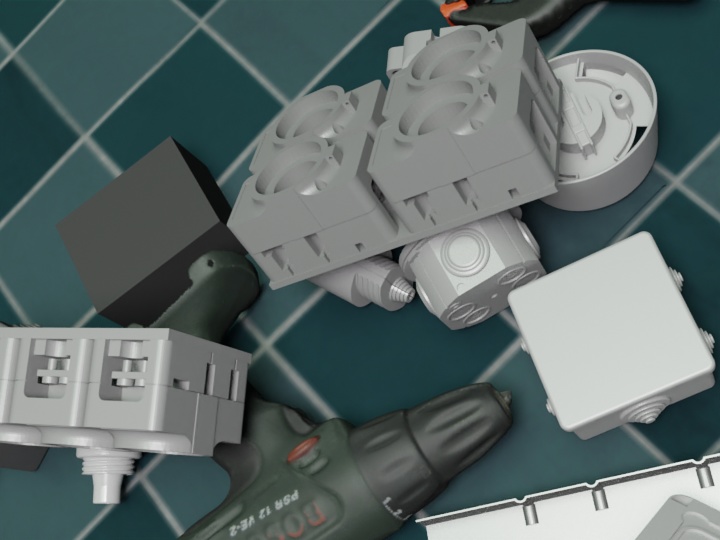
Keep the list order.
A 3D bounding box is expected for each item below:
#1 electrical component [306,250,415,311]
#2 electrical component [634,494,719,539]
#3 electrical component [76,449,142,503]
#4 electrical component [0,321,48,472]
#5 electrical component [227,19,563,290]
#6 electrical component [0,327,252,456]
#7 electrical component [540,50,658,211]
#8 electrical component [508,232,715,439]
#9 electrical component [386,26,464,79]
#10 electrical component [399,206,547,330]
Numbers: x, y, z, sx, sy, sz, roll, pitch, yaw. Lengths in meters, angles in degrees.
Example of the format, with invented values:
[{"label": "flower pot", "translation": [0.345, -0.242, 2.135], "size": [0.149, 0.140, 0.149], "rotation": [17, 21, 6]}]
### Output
[{"label": "electrical component", "translation": [0.000, 0.000, 0.689], "size": [0.081, 0.043, 0.043], "rotation": [27, 83, 28]}, {"label": "electrical component", "translation": [0.160, 0.169, 0.518], "size": [0.078, 0.113, 0.057], "rotation": [25, 120, 28]}, {"label": "electrical component", "translation": [-0.166, 0.123, 0.713], "size": [0.048, 0.048, 0.062], "rotation": [-5, 76, 21]}, {"label": "electrical component", "translation": [-0.237, 0.083, 0.727], "size": [0.048, 0.099, 0.099], "rotation": [24, 81, 15]}, {"label": "electrical component", "translation": [0.019, -0.070, 0.631], "size": [0.186, 0.060, 0.105], "rotation": [-19, 35, 27]}, {"label": "electrical component", "translation": [-0.151, 0.071, 0.619], "size": [0.150, 0.089, 0.061], "rotation": [-1, 77, 24]}, {"label": "electrical component", "translation": [0.133, -0.086, 0.654], "size": [0.099, 0.064, 0.099], "rotation": [-8, 68, 20]}, {"label": "electrical component", "translation": [0.144, 0.040, 0.611], "size": [0.100, 0.048, 0.099], "rotation": [-26, 63, 12]}, {"label": "electrical component", "translation": [0.056, -0.119, 0.703], "size": [0.078, 0.058, 0.057], "rotation": [-3, 67, 21]}, {"label": "electrical component", "translation": [0.068, -0.005, 0.643], "size": [0.080, 0.080, 0.051], "rotation": [-32, 67, 9]}]
